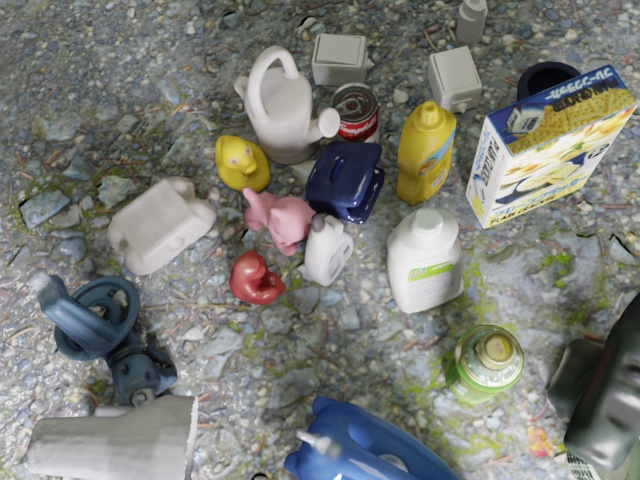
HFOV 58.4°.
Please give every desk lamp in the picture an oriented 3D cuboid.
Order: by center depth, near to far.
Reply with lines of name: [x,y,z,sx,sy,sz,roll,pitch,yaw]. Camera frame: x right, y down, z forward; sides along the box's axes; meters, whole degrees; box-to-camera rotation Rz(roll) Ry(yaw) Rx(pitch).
desk lamp: [-0.218,0.243,0.664,0.203,0.214,0.118,0,69,7]

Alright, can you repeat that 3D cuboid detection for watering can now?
watering can: [-0.050,-0.195,0.818,0.172,0.194,0.101,8,71,10]

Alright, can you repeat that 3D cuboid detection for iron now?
iron: [0.084,0.274,0.653,0.257,0.141,0.119,22,74,15]

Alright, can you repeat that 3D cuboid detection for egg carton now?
egg carton: [-0.232,-0.021,0.843,0.150,0.069,0.107,-40,70,-8]

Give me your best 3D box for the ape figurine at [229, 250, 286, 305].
ape figurine: [-0.093,0.048,0.787,0.076,0.092,0.078,-10,68,4]

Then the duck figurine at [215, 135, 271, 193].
duck figurine: [-0.124,-0.126,0.860,0.077,0.086,0.104,-38,69,-7]

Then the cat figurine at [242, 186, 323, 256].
cat figurine: [-0.057,-0.035,0.800,0.127,0.118,0.067,34,77,18]

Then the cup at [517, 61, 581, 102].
cup: [0.312,-0.186,0.822,0.118,0.095,0.091,-32,69,-5]

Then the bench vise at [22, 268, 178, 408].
bench vise: [-0.262,0.113,0.715,0.207,0.220,0.121,34,77,18]

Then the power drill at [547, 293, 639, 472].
power drill: [0.328,0.141,0.636,0.075,0.208,0.230,26,75,16]

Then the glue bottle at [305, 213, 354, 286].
glue bottle: [0.007,0.003,0.748,0.037,0.173,0.078,32,77,18]

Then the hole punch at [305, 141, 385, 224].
hole punch: [0.033,-0.088,0.823,0.101,0.091,0.109,19,73,14]
